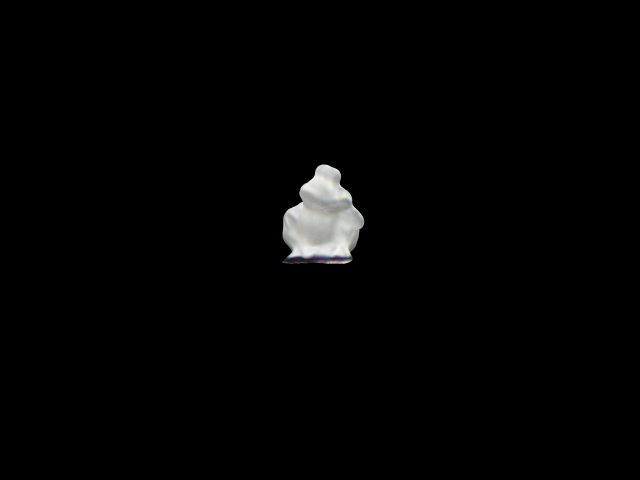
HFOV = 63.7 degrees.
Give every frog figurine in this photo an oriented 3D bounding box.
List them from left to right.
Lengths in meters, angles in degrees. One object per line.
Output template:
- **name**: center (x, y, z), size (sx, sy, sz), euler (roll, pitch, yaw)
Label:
- **frog figurine**: center (0.003, -0.043, 0.850), size (0.137, 0.159, 0.123), euler (1, 1, 32)
